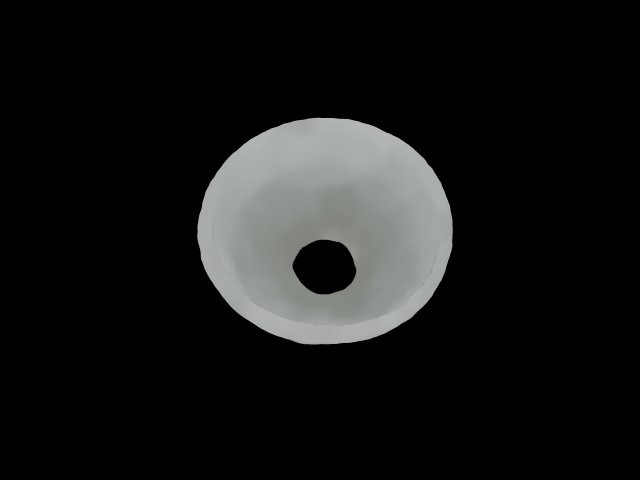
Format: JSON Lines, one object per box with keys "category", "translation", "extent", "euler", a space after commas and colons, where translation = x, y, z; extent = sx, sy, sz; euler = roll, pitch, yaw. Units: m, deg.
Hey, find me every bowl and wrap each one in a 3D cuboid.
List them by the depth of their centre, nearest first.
{"category": "bowl", "translation": [0.004, 0.001, 0.400], "extent": [0.167, 0.075, 0.167], "euler": [0, 62, 0]}
